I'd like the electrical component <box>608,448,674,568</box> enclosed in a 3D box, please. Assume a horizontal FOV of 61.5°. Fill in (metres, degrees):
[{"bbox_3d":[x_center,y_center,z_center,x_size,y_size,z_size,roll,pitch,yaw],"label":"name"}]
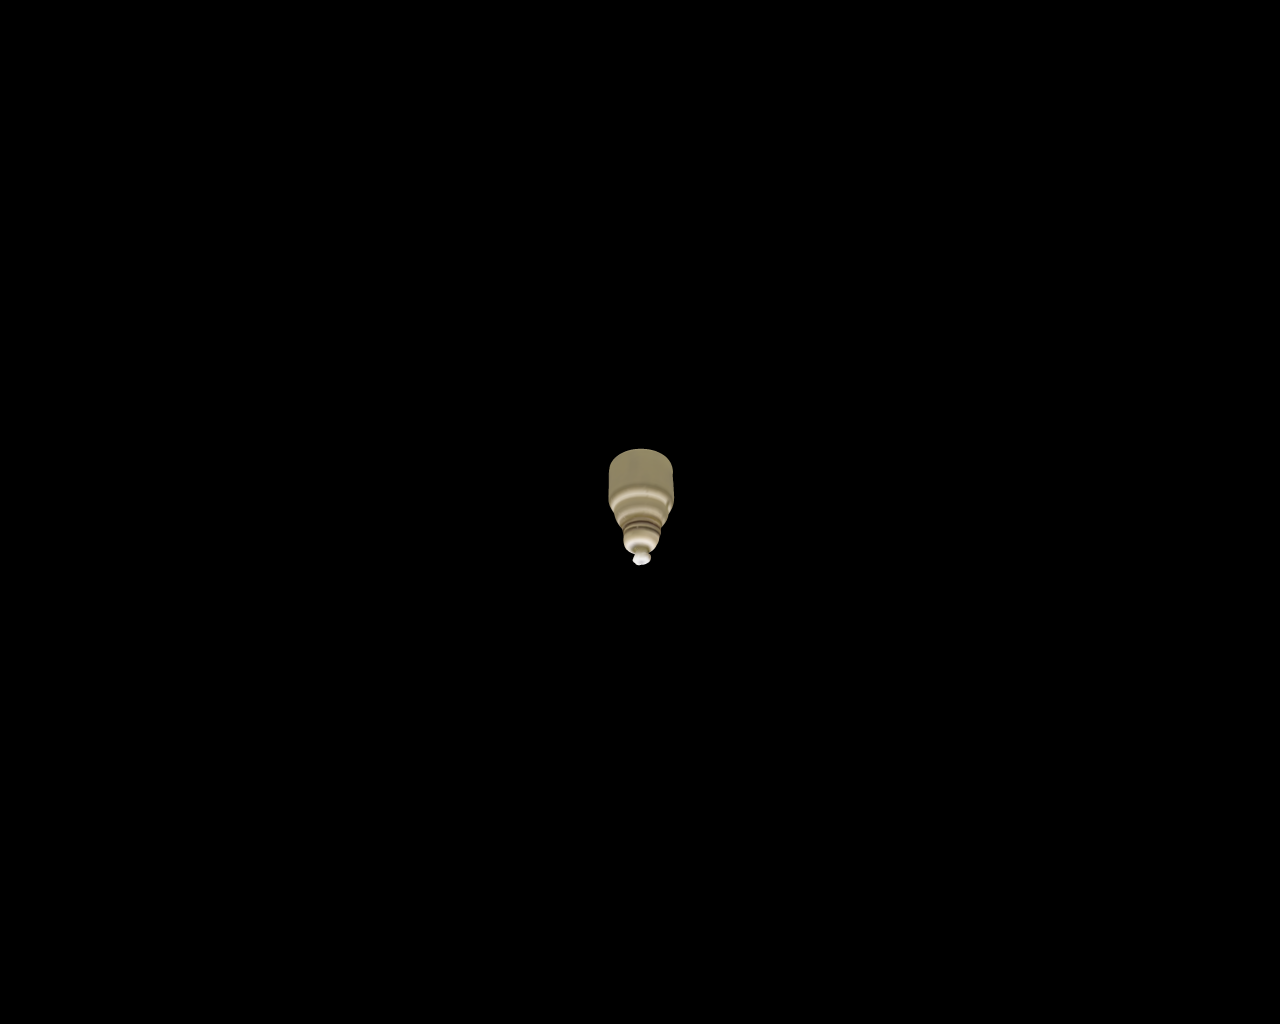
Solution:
[{"bbox_3d":[0.001,-0.003,0.650,0.040,0.078,0.040,0,-35,0],"label":"electrical component"}]
